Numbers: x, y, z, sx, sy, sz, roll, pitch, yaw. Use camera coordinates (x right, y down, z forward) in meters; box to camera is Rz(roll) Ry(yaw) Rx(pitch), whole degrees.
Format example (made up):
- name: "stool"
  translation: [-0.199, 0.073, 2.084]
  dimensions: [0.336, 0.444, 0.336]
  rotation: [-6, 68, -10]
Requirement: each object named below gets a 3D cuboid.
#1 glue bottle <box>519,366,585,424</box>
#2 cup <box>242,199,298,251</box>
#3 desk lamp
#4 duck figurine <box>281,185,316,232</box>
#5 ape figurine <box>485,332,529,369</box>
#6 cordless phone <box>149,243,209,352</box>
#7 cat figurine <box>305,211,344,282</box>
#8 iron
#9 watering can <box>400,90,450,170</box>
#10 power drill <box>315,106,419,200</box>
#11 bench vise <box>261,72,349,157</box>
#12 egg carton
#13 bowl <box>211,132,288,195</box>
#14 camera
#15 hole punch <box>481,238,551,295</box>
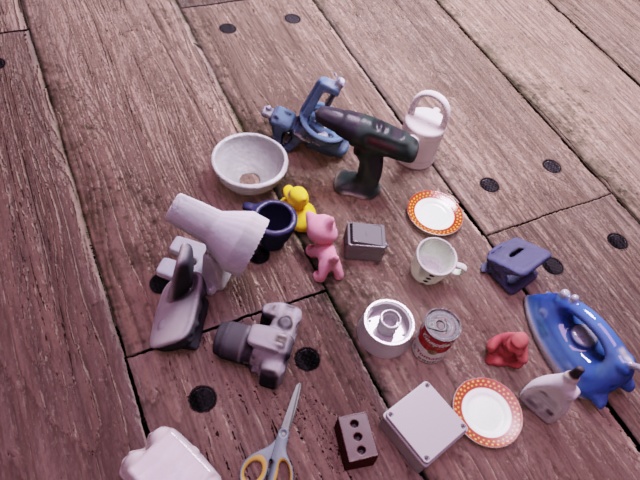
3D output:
- name: "glue bottle"
  translation: [0.416, 0.260, 0.999]
  dimensions: [0.037, 0.173, 0.078]
  rotation: [-34, 66, -28]
- name: "cup"
  translation: [-0.107, -0.026, 1.169]
  dimensions: [0.117, 0.095, 0.092]
  rotation: [24, 54, 9]
- name: "desk lamp"
  translation: [-0.201, 0.011, 1.053]
  dimensions: [0.203, 0.213, 0.118]
  rotation: [18, 54, 4]
- name: "duck figurine"
  translation: [-0.045, -0.073, 1.219]
  dimensions: [0.078, 0.086, 0.104]
  rotation: [-33, 65, -28]
- name: "ape figurine"
  translation: [0.363, 0.202, 1.083]
  dimensions: [0.076, 0.092, 0.077]
  rotation: [-35, 66, -29]
- name: "cordless phone"
  translation: [-0.249, 0.101, 0.998]
  dimensions: [0.094, 0.185, 0.147]
  rotation: [5, 54, -5]
- name: "cat figurine"
  translation: [0.011, 0.004, 1.153]
  dimensions: [0.067, 0.118, 0.127]
  rotation: [-12, 57, -17]
- name: "iron"
  translation: [0.497, 0.179, 1.092]
  dimensions: [0.119, 0.141, 0.257]
  rotation: [-20, 60, -22]
- name: "watering can"
  translation: [0.242, -0.259, 1.334]
  dimensions: [0.101, 0.194, 0.173]
  rotation: [11, 53, -1]
- name: "power drill"
  translation: [0.090, -0.187, 1.247]
  dimensions: [0.229, 0.208, 0.075]
  rotation: [11, 53, -1]
- name: "bench vise"
  translation: [-0.025, -0.279, 1.288]
  dimensions: [0.207, 0.220, 0.121]
  rotation: [-3, 55, -11]
- name: "egg carton"
  translation: [-0.227, 0.365, 0.882]
  dimensions: [0.150, 0.069, 0.107]
  rotation: [37, 57, 17]
- name: "bowl"
  translation: [-0.156, -0.155, 1.268]
  dimensions: [0.167, 0.075, 0.167]
  rotation: [5, 54, -6]
- name: "camera"
  translation: [-0.113, 0.172, 1.021]
  dimensions: [0.137, 0.101, 0.143]
  rotation: [15, 53, 2]
- name: "hole punch"
  translation: [0.411, 0.044, 1.207]
  dimensions: [0.109, 0.091, 0.101]
  rotation: [-29, 64, -26]
